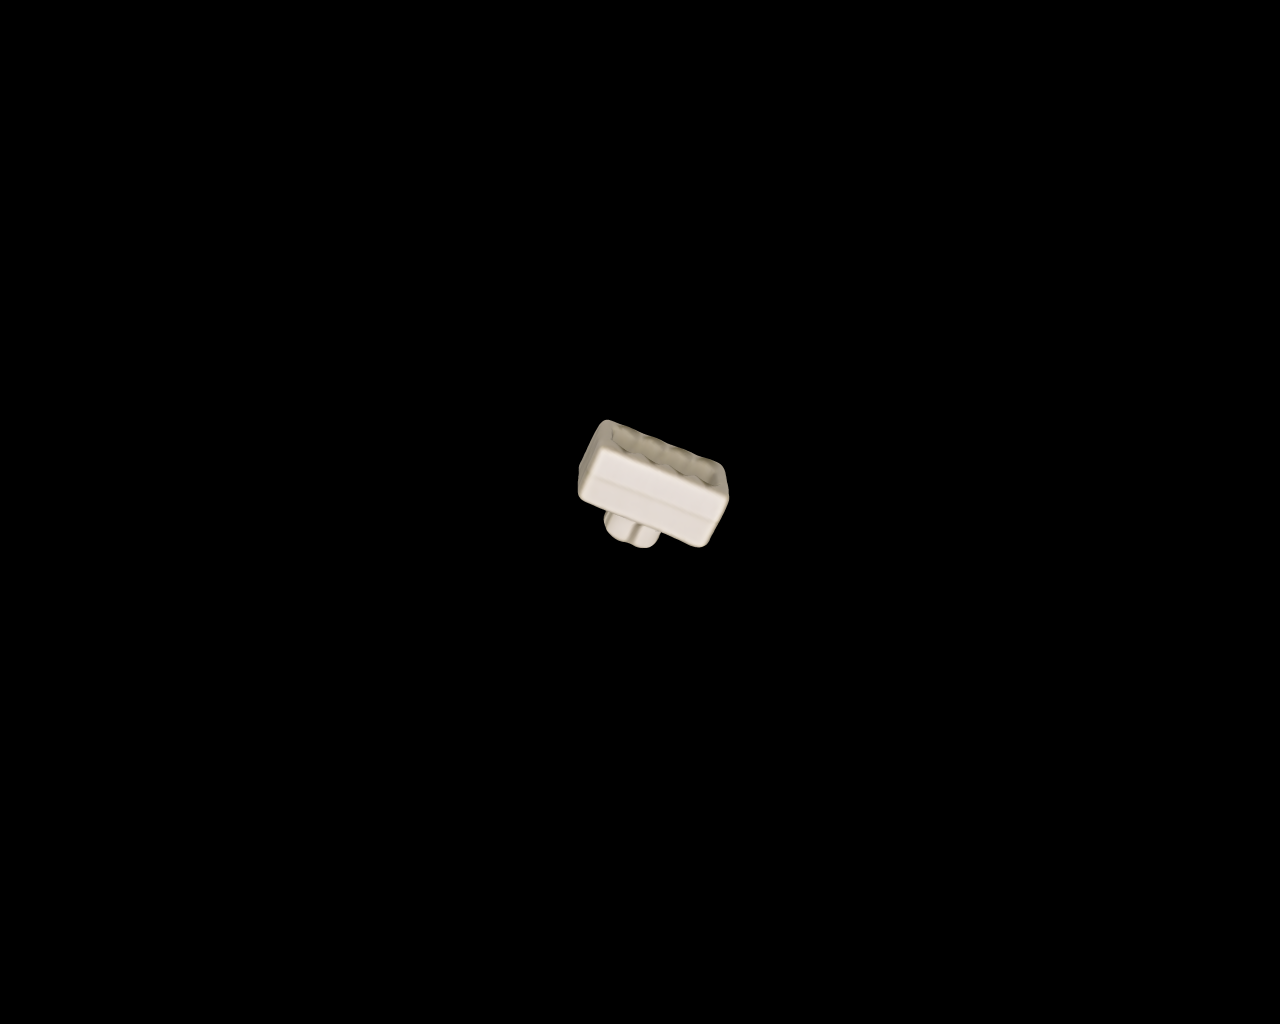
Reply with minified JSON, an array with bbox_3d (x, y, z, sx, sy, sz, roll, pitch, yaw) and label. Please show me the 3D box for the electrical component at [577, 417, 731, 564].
[{"bbox_3d":[0.001,-0.003,0.650,0.083,0.075,0.047,22,25,-10],"label":"electrical component"}]
